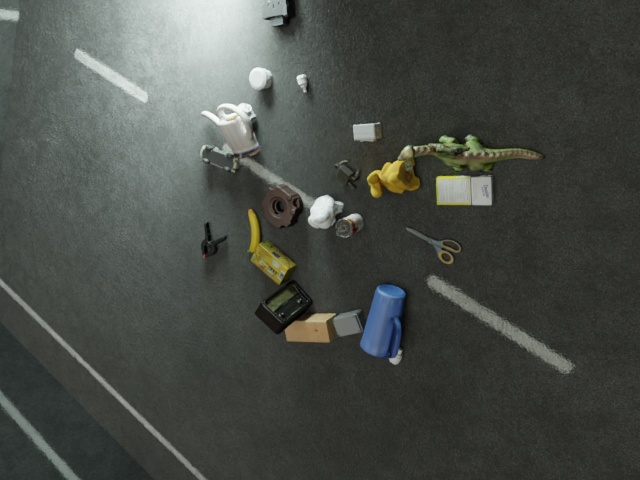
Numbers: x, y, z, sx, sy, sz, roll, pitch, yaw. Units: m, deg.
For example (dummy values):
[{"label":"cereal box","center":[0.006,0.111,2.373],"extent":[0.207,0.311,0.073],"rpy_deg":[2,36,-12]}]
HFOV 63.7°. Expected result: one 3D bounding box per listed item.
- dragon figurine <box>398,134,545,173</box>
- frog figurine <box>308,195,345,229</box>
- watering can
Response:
[{"label":"dragon figurine","center":[0.433,-0.256,1.538],"extent":[0.410,0.244,0.121],"rpy_deg":[5,101,33]},{"label":"frog figurine","center":[0.006,-0.095,1.883],"extent":[0.135,0.161,0.123],"rpy_deg":[-41,80,32]},{"label":"watering can","center":[-0.348,-0.432,2.036],"extent":[0.349,0.105,0.220],"rpy_deg":[15,136,54]}]
